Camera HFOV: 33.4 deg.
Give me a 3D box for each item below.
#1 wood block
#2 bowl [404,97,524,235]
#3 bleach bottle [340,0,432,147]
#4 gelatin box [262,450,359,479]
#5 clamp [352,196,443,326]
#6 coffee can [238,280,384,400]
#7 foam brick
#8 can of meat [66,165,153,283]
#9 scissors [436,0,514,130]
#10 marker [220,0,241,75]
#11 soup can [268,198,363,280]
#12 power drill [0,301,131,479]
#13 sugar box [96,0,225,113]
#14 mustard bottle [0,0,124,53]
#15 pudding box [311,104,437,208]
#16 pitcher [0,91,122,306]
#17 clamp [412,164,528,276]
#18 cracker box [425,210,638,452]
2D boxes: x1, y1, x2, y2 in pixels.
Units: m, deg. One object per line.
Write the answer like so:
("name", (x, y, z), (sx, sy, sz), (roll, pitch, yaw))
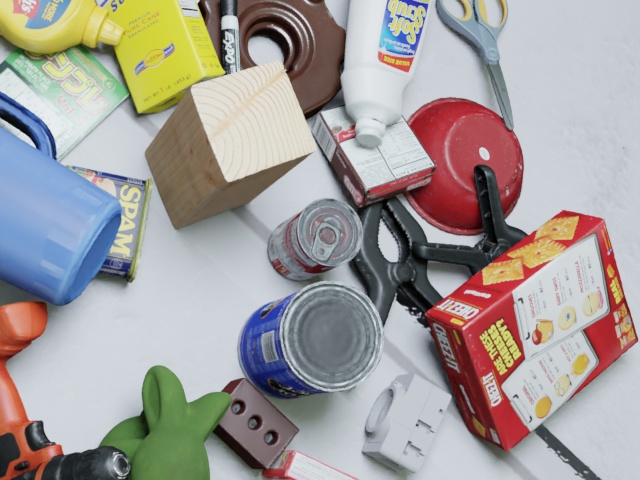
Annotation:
("wood block", (-0.091, -0.084, 1.005), (0.090, 0.206, 0.090), (-21, 87, -22))
("bowl", (0.167, -0.089, 1.182), (0.162, 0.055, 0.162), (4, 78, -20))
("bleach bottle", (0.072, -0.212, 1.134), (0.102, 0.068, 0.251), (30, 59, -42))
("gelatin box", (-0.003, 0.235, 1.045), (0.089, 0.073, 0.030), (27, 71, -13))
("clamp", (0.091, 0.042, 1.137), (0.164, 0.036, 0.210), (0, 76, -30))
("coffee can", (-0.012, 0.100, 1.032), (0.102, 0.140, 0.103), (4, 78, -19))
("foam brick", (-0.070, 0.180, 1.043), (0.078, 0.051, 0.053), (43, 68, -7))
("can of meat", (-0.213, -0.017, 1.029), (0.083, 0.058, 0.102), (11, 75, -15))
("scissors", (0.175, -0.217, 1.208), (0.096, 0.016, 0.201), (11, 61, -9))
("marker", (-0.090, -0.192, 1.070), (0.020, 0.020, 0.121), (0, 82, -20))
("soup can", (-0.007, 0.001, 1.074), (0.068, 0.102, 0.068), (4, 78, -20))
("power drill", (-0.252, 0.152, 0.927), (0.057, 0.185, 0.188), (0, 68, -56))
("sugar box", (-0.169, -0.225, 1.065), (0.048, 0.093, 0.176), (-20, 87, -61))
("mustard bottle", (-0.282, -0.234, 1.034), (0.191, 0.058, 0.096), (23, 67, -8))
("pudding box", (0.057, -0.097, 1.132), (0.089, 0.039, 0.113), (-19, 65, -24))
("pitcher", (-0.297, -0.050, 0.938), (0.243, 0.145, 0.149), (28, 94, 1))
("clamp", (0.189, 0.000, 1.153), (0.171, 0.039, 0.120), (31, 98, -31))
("cracker box", (0.228, 0.092, 1.133), (0.213, 0.072, 0.164), (-34, 117, -22))
